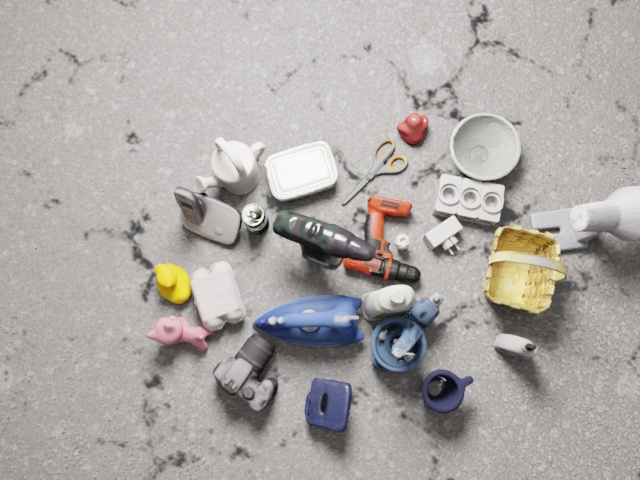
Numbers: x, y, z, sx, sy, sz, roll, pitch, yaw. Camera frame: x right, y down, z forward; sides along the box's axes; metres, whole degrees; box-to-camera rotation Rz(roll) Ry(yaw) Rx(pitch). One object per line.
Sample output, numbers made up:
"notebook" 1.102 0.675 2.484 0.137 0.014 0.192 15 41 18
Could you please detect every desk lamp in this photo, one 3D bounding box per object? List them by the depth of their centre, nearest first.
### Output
"desk lamp" 0.603 -0.039 1.263 0.203 0.213 0.118 -8 80 0

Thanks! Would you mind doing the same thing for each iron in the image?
"iron" -0.030 0.181 1.273 0.258 0.141 0.119 -3 80 1

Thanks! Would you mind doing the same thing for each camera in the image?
"camera" -0.149 0.289 1.277 0.143 0.101 0.137 34 83 6

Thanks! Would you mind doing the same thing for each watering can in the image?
"watering can" -0.202 -0.169 1.308 0.101 0.194 0.173 31 82 6

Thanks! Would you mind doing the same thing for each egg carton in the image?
"egg carton" -0.237 0.130 1.321 0.107 0.069 0.150 -21 81 -3

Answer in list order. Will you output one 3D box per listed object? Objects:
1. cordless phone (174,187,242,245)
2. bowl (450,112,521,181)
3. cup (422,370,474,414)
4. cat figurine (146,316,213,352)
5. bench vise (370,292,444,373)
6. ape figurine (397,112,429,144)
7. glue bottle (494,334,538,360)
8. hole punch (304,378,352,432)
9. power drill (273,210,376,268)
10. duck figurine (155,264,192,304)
"cordless phone" -0.255 -0.062 1.295 0.147 0.185 0.094 19 81 4
"bowl" 0.386 -0.213 1.367 0.167 0.075 0.167 0 80 1
"cup" 0.276 0.326 1.266 0.118 0.095 0.091 -23 80 -3
"cat figurine" -0.315 0.208 1.284 0.127 0.118 0.067 12 81 3
"bench vise" 0.184 0.190 1.228 0.121 0.220 0.207 23 81 5
"ape figurine" 0.224 -0.276 1.371 0.078 0.092 0.076 1 80 1
"glue bottle" 0.435 0.232 1.240 0.078 0.173 0.037 23 81 5
"hole punch" 0.018 0.364 1.266 0.101 0.091 0.109 8 80 3
"power drill" 0.012 0.005 1.268 0.229 0.208 0.076 20 81 5
"duck figurine" -0.344 0.098 1.320 0.077 0.086 0.104 -35 81 -5
